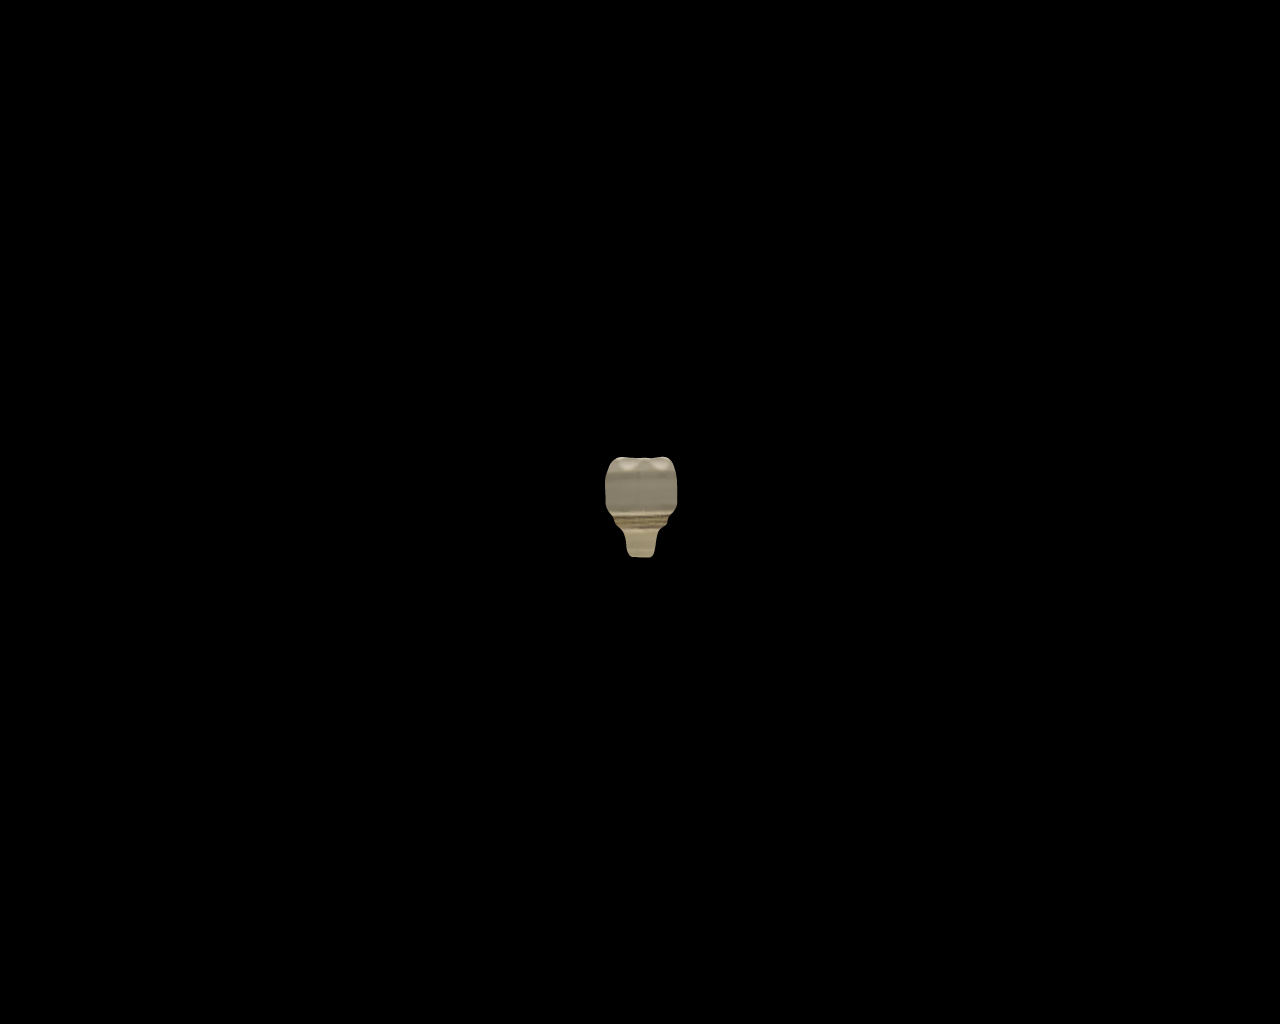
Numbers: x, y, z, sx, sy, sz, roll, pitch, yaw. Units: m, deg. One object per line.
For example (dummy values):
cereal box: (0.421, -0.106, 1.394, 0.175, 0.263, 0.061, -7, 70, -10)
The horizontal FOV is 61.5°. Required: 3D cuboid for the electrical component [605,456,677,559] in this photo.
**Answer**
electrical component: (0.001, -0.003, 0.650, 0.043, 0.062, 0.043, 0, 0, 0)
